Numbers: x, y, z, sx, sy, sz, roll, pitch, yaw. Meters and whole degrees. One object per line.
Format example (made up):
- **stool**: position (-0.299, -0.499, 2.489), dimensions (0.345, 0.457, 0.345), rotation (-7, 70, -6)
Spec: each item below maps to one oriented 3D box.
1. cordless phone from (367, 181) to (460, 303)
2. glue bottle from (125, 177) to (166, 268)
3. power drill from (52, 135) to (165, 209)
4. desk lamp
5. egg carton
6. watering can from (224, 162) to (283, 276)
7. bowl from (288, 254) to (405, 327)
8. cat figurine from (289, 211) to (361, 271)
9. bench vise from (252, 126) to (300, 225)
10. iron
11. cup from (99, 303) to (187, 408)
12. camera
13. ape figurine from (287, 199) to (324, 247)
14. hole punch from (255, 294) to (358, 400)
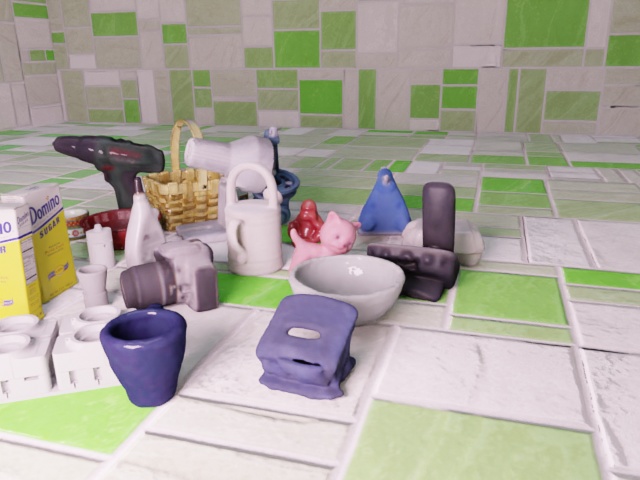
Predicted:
- **cordless phone**: position (0.149, -0.006, 0.910), dimensions (0.147, 0.185, 0.094), rotation (5, 19, 17)
- **glue bottle**: position (-0.309, -0.026, 1.005), dimensions (0.037, 0.173, 0.078), rotation (10, 21, 31)
- **power drill**: position (-0.459, -0.131, 1.275), dimensions (0.230, 0.208, 0.075), rotation (-5, 19, -13)
- **desk lamp**: position (-0.199, -0.112, 1.200), dimensions (0.204, 0.214, 0.117), rotation (-10, 20, -26)
- **egg carton**: position (0.227, 0.003, 1.065), dimensions (0.150, 0.069, 0.107), rotation (2, 18, 7)
- **watering can**: position (-0.119, -0.045, 1.024), dimensions (0.101, 0.194, 0.173), rotation (-1, 18, -2)
- **bowl**: position (0.038, 0.080, 0.826), dimensions (0.167, 0.075, 0.167), rotation (-1, 18, 0)
- **cat figurine**: position (0.009, 0.004, 0.993), dimensions (0.128, 0.118, 0.067), rotation (-1, 18, 0)
- **bench vise**: position (-0.127, -0.159, 1.332), dimensions (0.122, 0.220, 0.206), rotation (-13, 22, -32)
- **iron**: position (0.140, -0.096, 1.256), dimensions (0.118, 0.141, 0.258), rotation (0, 18, 3)
- **cup**: position (-0.192, 0.131, 0.647), dimensions (0.091, 0.095, 0.117), rotation (-2, 18, -5)
- **camera**: position (-0.238, 0.050, 0.886), dimensions (0.137, 0.101, 0.142), rotation (-11, 21, -28)
- **ape figurine**: position (-0.025, -0.037, 1.161), dimensions (0.077, 0.092, 0.076), rotation (6, 19, 20)
- **hole punch**: position (-0.013, 0.122, 0.673), dimensions (0.108, 0.091, 0.101), rotation (6, 19, 21)
